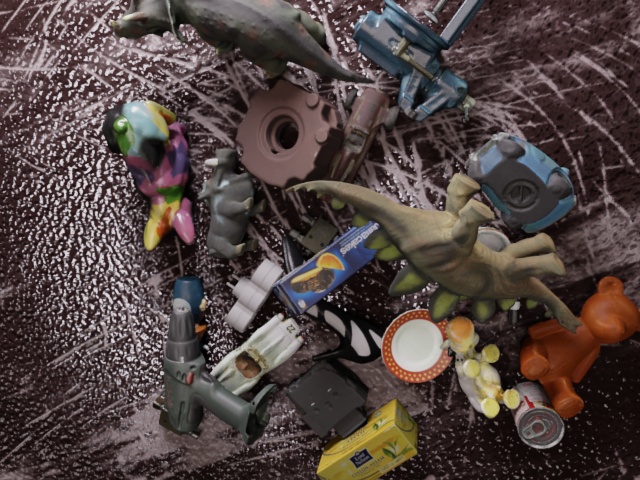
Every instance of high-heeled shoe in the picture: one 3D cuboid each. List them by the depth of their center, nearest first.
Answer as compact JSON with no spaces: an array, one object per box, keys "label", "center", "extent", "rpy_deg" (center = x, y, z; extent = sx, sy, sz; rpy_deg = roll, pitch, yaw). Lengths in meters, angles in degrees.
[{"label":"high-heeled shoe","center":[0.027,0.096,0.920],"extent":[0.145,0.086,0.248],"rpy_deg":[-16,88,-8]}]

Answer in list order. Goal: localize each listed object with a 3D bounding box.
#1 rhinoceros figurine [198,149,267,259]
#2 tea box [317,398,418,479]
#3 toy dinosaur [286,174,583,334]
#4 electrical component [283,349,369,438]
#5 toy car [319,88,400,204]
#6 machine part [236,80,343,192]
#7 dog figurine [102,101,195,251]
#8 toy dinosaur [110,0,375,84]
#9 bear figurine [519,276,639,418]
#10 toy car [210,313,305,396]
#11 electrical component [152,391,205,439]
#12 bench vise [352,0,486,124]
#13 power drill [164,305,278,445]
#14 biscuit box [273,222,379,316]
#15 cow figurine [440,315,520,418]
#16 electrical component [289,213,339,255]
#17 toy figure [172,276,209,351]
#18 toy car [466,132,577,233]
[{"label":"rhinoceros figurine","center":[-0.155,-0.060,0.925],"extent":[0.112,0.073,0.190],"rpy_deg":[10,103,20]},{"label":"tea box","center":[0.084,0.362,0.934],"extent":[0.169,0.098,0.068],"rpy_deg":[-39,92,12]},{"label":"toy dinosaur","center":[0.178,0.012,0.786],"extent":[0.471,0.105,0.198],"rpy_deg":[34,118,-3]},{"label":"electrical component","center":[0.019,0.280,0.953],"extent":[0.134,0.058,0.115],"rpy_deg":[45,106,1]},{"label":"toy car","center":[0.053,-0.151,0.878],"extent":[0.089,0.053,0.202],"rpy_deg":[28,102,2]},{"label":"machine part","center":[-0.053,-0.168,0.870],"extent":[0.180,0.056,0.179],"rpy_deg":[1,92,27]},{"label":"dog figurine","center":[-0.270,-0.097,0.888],"extent":[0.109,0.191,0.219],"rpy_deg":[-11,82,6]},{"label":"toy dinosaur","center":[-0.113,-0.324,0.808],"extent":[0.405,0.192,0.131],"rpy_deg":[17,104,9]},{"label":"bear figurine","center":[0.413,0.158,0.827],"extent":[0.196,0.132,0.120],"rpy_deg":[-37,97,20]},{"label":"toy car","center":[-0.115,0.211,0.966],"extent":[0.202,0.056,0.073],"rpy_deg":[-41,90,15]},{"label":"electrical component","center":[-0.268,0.329,1.023],"extent":[0.102,0.045,0.078],"rpy_deg":[22,131,9]},{"label":"bench vise","center":[0.178,-0.303,0.795],"extent":[0.224,0.129,0.240],"rpy_deg":[39,111,4]},{"label":"power drill","center":[-0.180,0.244,0.914],"extent":[0.207,0.086,0.231],"rpy_deg":[17,110,15]},{"label":"biscuit box","center":[0.024,0.038,0.862],"extent":[0.203,0.059,0.063],"rpy_deg":[-36,90,-20]},{"label":"cow figurine","center":[0.251,0.203,0.887],"extent":[0.068,0.098,0.167],"rpy_deg":[-24,85,-11]},{"label":"electrical component","center":[-0.002,-0.003,0.919],"extent":[0.094,0.021,0.063],"rpy_deg":[34,86,2]},{"label":"toy figure","center":[-0.239,0.144,0.980],"extent":[0.064,0.058,0.154],"rpy_deg":[12,106,48]},{"label":"toy car","center":[0.301,-0.097,0.814],"extent":[0.161,0.103,0.109],"rpy_deg":[41,127,-5]}]
